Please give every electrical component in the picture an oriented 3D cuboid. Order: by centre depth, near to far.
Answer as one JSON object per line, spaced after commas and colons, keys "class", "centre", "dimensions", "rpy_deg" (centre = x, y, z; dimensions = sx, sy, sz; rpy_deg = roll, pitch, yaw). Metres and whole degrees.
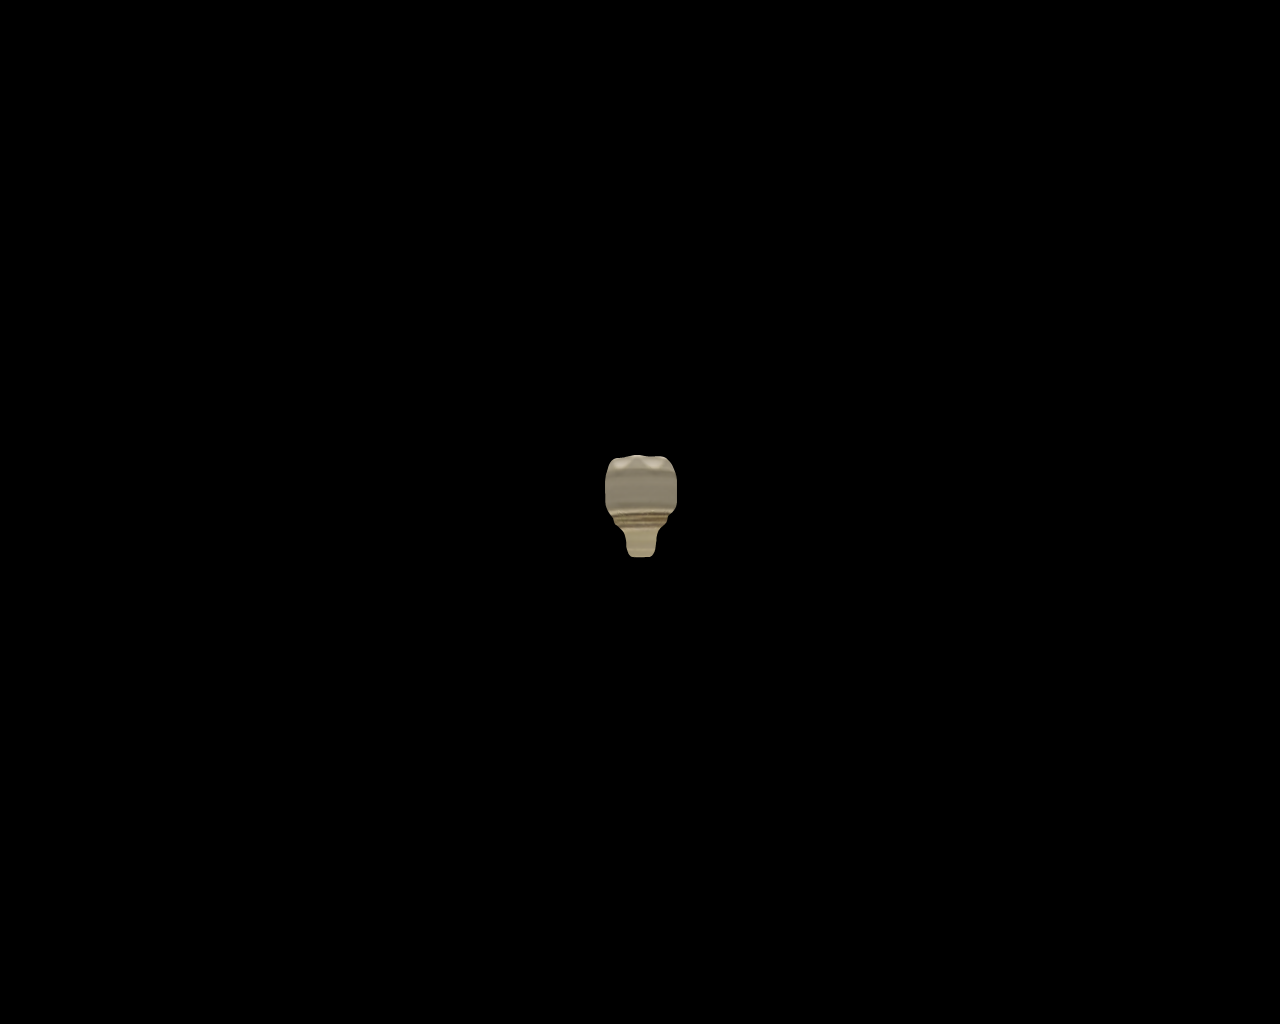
{"class": "electrical component", "centre": [0.001, -0.003, 0.650], "dimensions": [0.043, 0.062, 0.043], "rpy_deg": [0, -3, 0]}
